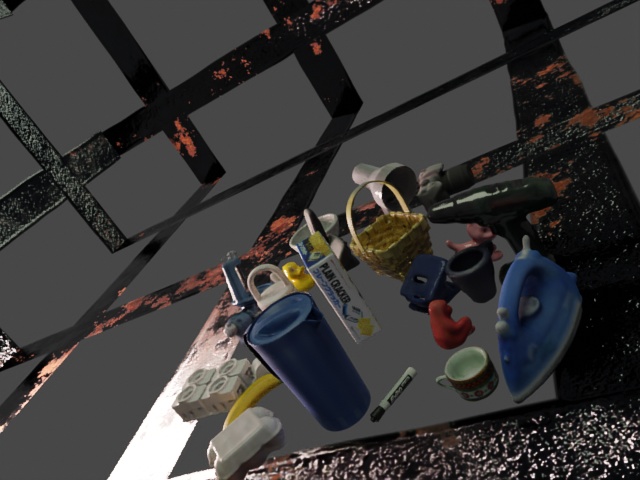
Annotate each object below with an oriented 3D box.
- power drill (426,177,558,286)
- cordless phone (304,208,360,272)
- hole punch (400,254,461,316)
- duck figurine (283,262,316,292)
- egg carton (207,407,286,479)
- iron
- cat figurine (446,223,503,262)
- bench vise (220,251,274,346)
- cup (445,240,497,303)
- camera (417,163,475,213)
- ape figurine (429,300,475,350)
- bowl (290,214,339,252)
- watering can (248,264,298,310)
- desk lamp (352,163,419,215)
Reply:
[{"bbox_3d":[0.344,-0.017,1.081,0.229,0.209,0.075,-24,23,21],"label":"power drill"},{"bbox_3d":[0.014,0.005,1.532,0.094,0.185,0.147,-37,21,-10],"label":"cordless phone"},{"bbox_3d":[0.221,0.091,1.181,0.101,0.091,0.108,-41,23,-21],"label":"hole punch"},{"bbox_3d":[-0.072,0.101,1.583,0.104,0.086,0.078,-16,27,37],"label":"duck figurine"},{"bbox_3d":[-0.138,0.384,1.074,0.150,0.069,0.107,-39,22,-17],"label":"egg carton"},{"bbox_3d":[0.325,0.115,0.912,0.118,0.142,0.259,-12,29,42],"label":"iron"},{"bbox_3d":[0.327,-0.006,1.208,0.127,0.118,0.067,-30,21,8],"label":"cat figurine"},{"bbox_3d":[-0.187,0.146,1.459,0.121,0.220,0.207,-25,22,19],"label":"bench vise"},{"bbox_3d":[0.309,0.065,1.109,0.118,0.095,0.091,-42,23,-23],"label":"cup"},{"bbox_3d":[0.338,-0.154,1.543,0.136,0.101,0.143,-21,24,28],"label":"camera"},{"bbox_3d":[0.230,0.147,1.044,0.076,0.092,0.077,-39,22,-15],"label":"ape figurine"},{"bbox_3d":[-0.004,-0.003,1.732,0.167,0.075,0.167,-28,21,12],"label":"bowl"},{"bbox_3d":[-0.103,0.139,1.391,0.101,0.194,0.172,-36,21,-8],"label":"watering can"},{"bbox_3d":[0.178,-0.108,1.511,0.118,0.214,0.202,-40,22,-17],"label":"desk lamp"}]
